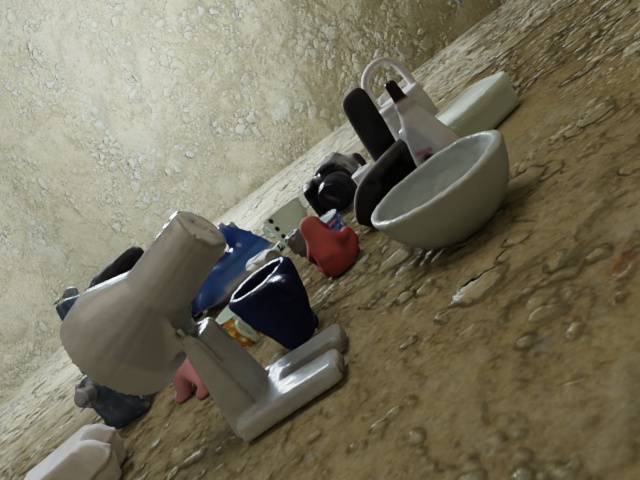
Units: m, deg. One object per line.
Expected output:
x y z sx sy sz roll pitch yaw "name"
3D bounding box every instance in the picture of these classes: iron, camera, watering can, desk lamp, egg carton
-0.208 0.038 1.194 0.118 0.141 0.259 -24 19 48 "iron"
0.023 -0.108 1.148 0.143 0.101 0.137 -32 14 27 "camera"
0.149 -0.248 1.067 0.101 0.194 0.172 -43 13 -17 "watering can"
-0.115 0.090 0.566 0.203 0.214 0.118 -36 13 12 "desk lamp"
-0.318 0.305 0.722 0.150 0.069 0.107 -40 12 -6 "egg carton"

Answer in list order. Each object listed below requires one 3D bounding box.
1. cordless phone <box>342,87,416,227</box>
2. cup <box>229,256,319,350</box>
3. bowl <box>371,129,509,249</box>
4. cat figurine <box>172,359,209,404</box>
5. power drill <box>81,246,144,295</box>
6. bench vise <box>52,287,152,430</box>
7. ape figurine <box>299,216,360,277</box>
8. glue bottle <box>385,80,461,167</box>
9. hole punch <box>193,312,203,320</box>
0.074 -0.127 0.866 0.094 0.185 0.148 -23 20 51 "cordless phone"
-0.039 0.079 0.666 0.092 0.095 0.117 -45 14 -28 "cup"
0.142 -0.042 0.624 0.167 0.075 0.167 -37 12 10 "bowl"
-0.203 0.162 0.789 0.127 0.118 0.067 -27 17 43 "cat figurine"
-0.364 0.146 1.098 0.229 0.208 0.075 -36 13 14 "power drill"
-0.342 0.173 0.911 0.121 0.220 0.207 -40 12 -7 "bench vise"
0.007 0.003 0.813 0.077 0.092 0.076 -31 14 30 "ape figurine"
0.136 -0.130 0.727 0.037 0.173 0.078 -46 14 -29 "glue bottle"
-0.314 0.147 1.233 0.101 0.091 0.108 -40 12 -7 "hole punch"
